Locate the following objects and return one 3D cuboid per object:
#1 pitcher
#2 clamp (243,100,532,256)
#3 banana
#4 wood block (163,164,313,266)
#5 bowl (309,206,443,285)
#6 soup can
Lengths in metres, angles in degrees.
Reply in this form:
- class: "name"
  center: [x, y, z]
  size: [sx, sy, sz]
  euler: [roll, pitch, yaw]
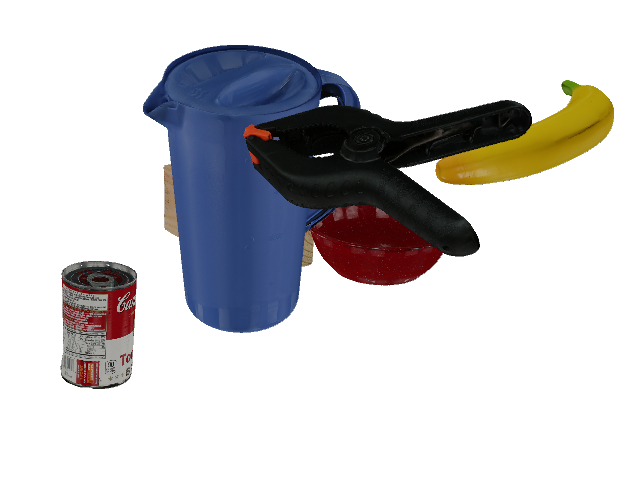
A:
- class: "pitcher"
  center: [-0.059, -0.042, 0.951]
  size: [0.149, 0.243, 0.144]
  euler: [16, 37, 18]
- class: "clamp"
  center: [0.031, -0.039, 0.622]
  size: [0.172, 0.039, 0.120]
  euler: [0, 39, 20]
- class: "banana"
  center: [0.167, -0.078, 0.795]
  size: [0.070, 0.037, 0.197]
  euler: [4, 25, 43]
- class: "wood block"
  center: [-0.102, -0.033, 1.291]
  size: [0.090, 0.090, 0.206]
  euler: [-10, 21, -34]
- class: "bowl"
  center: [0.061, 0.005, 1.106]
  size: [0.162, 0.055, 0.162]
  euler: [2, 20, -1]
- class: "soup can"
  center: [-0.206, 0.078, 0.989]
  size: [0.068, 0.102, 0.068]
  euler: [5, 18, -2]
